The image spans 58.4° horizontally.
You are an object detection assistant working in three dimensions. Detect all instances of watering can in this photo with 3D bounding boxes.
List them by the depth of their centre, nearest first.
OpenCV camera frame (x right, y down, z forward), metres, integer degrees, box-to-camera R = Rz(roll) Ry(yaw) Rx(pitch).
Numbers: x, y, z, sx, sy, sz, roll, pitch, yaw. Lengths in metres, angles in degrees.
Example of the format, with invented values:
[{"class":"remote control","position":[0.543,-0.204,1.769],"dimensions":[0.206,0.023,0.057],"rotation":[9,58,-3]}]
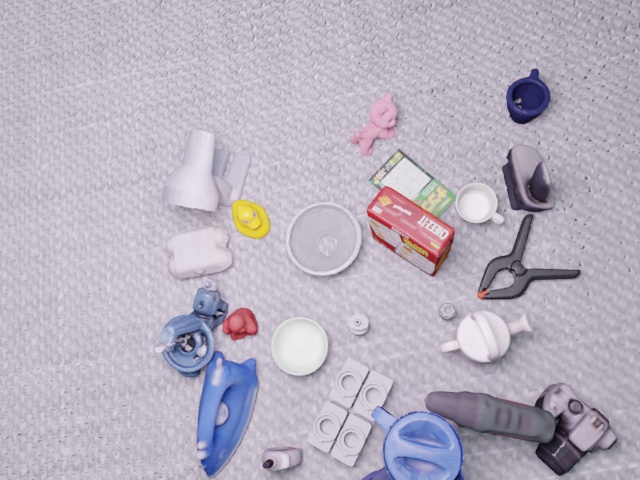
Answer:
[{"class":"watering can","position":[0.321,0.183,1.108],"dimensions":[0.173,0.194,0.101],"rotation":[-39,73,-3]}]

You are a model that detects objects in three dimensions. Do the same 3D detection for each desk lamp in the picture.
[{"class":"desk lamp","position":[-0.252,-0.142,1.265],"dimensions":[0.117,0.214,0.203],"rotation":[12,77,11]}]

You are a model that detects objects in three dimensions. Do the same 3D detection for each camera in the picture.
[{"class":"camera","position":[0.466,0.366,1.088],"dimensions":[0.137,0.101,0.143],"rotation":[-44,74,-5]}]

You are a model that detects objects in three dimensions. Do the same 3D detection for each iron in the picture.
[{"class":"iron","position":[-0.210,0.359,1.164],"dimensions":[0.118,0.141,0.258],"rotation":[9,77,10]}]

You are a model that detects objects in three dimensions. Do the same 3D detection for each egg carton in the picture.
[{"class":"egg carton","position":[-0.274,0.029,1.298],"dimensions":[0.150,0.069,0.107],"rotation":[-13,74,5]}]

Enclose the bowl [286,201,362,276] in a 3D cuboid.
[{"class":"bowl","position":[0.012,0.005,1.262],"dimensions":[0.167,0.075,0.167],"rotation":[-2,75,8]}]

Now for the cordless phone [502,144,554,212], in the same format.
[{"class":"cordless phone","position":[0.443,-0.144,1.183],"dimensions":[0.094,0.185,0.147],"rotation":[-14,74,5]}]

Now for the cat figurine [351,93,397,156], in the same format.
[{"class":"cat figurine","position":[0.127,-0.266,1.295],"dimensions":[0.128,0.118,0.067],"rotation":[-40,73,-4]}]

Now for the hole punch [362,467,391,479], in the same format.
[{"class":"hole punch","position":[0.123,0.499,1.106],"dimensions":[0.108,0.091,0.101],"rotation":[-35,73,-2]}]

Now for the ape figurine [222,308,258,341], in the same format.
[{"class":"ape figurine","position":[-0.173,0.181,1.232],"dimensions":[0.077,0.092,0.076],"rotation":[20,79,13]}]

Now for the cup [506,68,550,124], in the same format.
[{"class":"cup","position":[0.457,-0.312,1.273],"dimensions":[0.091,0.095,0.118],"rotation":[15,78,12]}]

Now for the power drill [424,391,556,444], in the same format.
[{"class":"power drill","position":[0.305,0.324,1.066],"dimensions":[0.229,0.208,0.076],"rotation":[9,77,10]}]

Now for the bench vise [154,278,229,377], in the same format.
[{"class":"bench vise","position":[-0.277,0.175,1.181],"dimensions":[0.121,0.220,0.207],"rotation":[-1,75,8]}]

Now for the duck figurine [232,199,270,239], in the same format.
[{"class":"duck figurine","position":[-0.164,-0.056,1.296],"dimensions":[0.077,0.086,0.104],"rotation":[-42,74,-4]}]

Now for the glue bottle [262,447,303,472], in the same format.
[{"class":"glue bottle","position":[-0.084,0.427,1.111],"dimensions":[0.078,0.173,0.037],"rotation":[-6,74,7]}]
